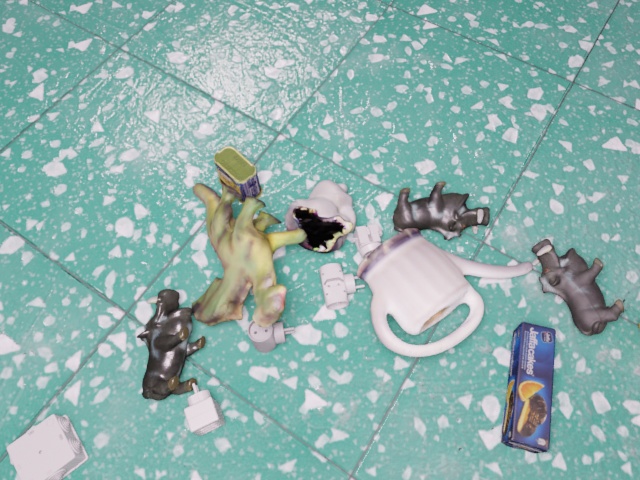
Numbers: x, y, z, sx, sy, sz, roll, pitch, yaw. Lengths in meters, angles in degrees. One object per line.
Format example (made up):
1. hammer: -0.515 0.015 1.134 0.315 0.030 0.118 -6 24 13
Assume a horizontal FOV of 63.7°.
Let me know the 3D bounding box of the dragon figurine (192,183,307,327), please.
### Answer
1. dragon figurine: -0.174 0.035 0.947 0.413 0.120 0.244 20 79 46

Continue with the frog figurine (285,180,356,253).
1. frog figurine: 0.003 -0.052 1.025 0.137 0.120 0.163 1 28 3

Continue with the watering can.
1. watering can: 0.218 0.068 0.949 0.351 0.101 0.227 -29 65 -27
